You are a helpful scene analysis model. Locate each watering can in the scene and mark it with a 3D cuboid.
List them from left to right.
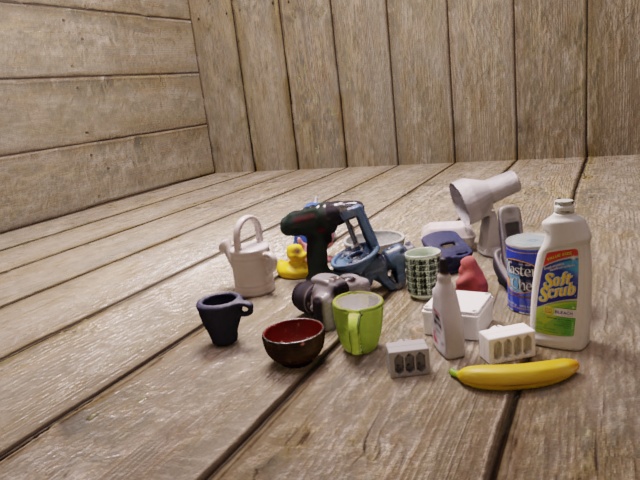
[{"bbox_3d":[-0.178,0.034,1.409,0.172,0.194,0.101,-2,15,16],"label":"watering can"}]

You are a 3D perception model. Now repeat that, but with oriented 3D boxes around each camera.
[{"bbox_3d":[0.016,0.114,1.206,0.143,0.101,0.136,-19,19,-41],"label":"camera"}]

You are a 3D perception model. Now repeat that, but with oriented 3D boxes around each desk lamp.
[{"bbox_3d":[0.448,-0.068,1.499,0.203,0.214,0.118,-7,15,-4],"label":"desk lamp"}]

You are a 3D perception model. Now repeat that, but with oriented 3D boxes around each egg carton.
[{"bbox_3d":[0.357,-0.010,1.602,0.150,0.069,0.107,-3,15,11],"label":"egg carton"}]

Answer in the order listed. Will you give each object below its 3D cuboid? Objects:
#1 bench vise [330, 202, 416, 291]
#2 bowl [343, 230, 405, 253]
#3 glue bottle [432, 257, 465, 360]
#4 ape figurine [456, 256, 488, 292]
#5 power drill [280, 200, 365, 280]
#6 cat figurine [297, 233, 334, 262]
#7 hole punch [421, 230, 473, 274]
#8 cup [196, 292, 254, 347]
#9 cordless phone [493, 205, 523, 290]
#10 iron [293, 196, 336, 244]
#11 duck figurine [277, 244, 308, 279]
[{"bbox_3d":[0.110,0.011,1.325,0.208,0.220,0.121,-14,16,-27],"label":"bench vise"},{"bbox_3d":[0.148,0.028,1.535,0.167,0.075,0.167,-6,14,2],"label":"bowl"},{"bbox_3d":[0.215,0.112,0.982,0.037,0.173,0.078,-9,15,-11],"label":"glue bottle"},{"bbox_3d":[0.323,0.078,1.231,0.078,0.092,0.076,-13,16,-25],"label":"ape figurine"},{"bbox_3d":[0.013,0.005,1.411,0.228,0.208,0.076,1,16,27],"label":"power drill"},{"bbox_3d":[-0.009,0.005,1.603,0.128,0.118,0.067,-14,17,-28],"label":"cat figurine"},{"bbox_3d":[0.318,0.029,1.423,0.109,0.091,0.101,-11,15,-19],"label":"hole punch"},{"bbox_3d":[-0.179,0.159,1.126,0.117,0.095,0.092,-1,15,19],"label":"cup"},{"bbox_3d":[0.451,0.010,1.250,0.148,0.185,0.094,-10,15,-15],"label":"cordless phone"},{"bbox_3d":[-0.032,-0.044,1.756,0.118,0.141,0.259,-2,15,15],"label":"iron"},{"bbox_3d":[-0.068,0.052,1.509,0.104,0.086,0.078,1,16,26],"label":"duck figurine"}]
